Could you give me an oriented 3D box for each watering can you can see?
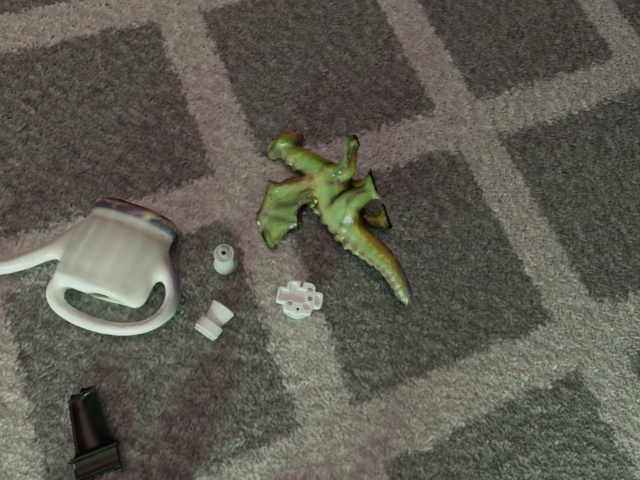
[{"bbox_3d":[-0.390,0.025,0.871,0.348,0.102,0.228,20,67,0],"label":"watering can"}]

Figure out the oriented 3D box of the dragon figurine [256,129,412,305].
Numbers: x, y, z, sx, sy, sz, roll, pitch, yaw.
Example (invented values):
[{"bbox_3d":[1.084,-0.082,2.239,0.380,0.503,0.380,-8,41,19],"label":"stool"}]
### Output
[{"bbox_3d":[0.003,-0.049,0.970,0.242,0.120,0.417,-17,69,5],"label":"dragon figurine"}]
